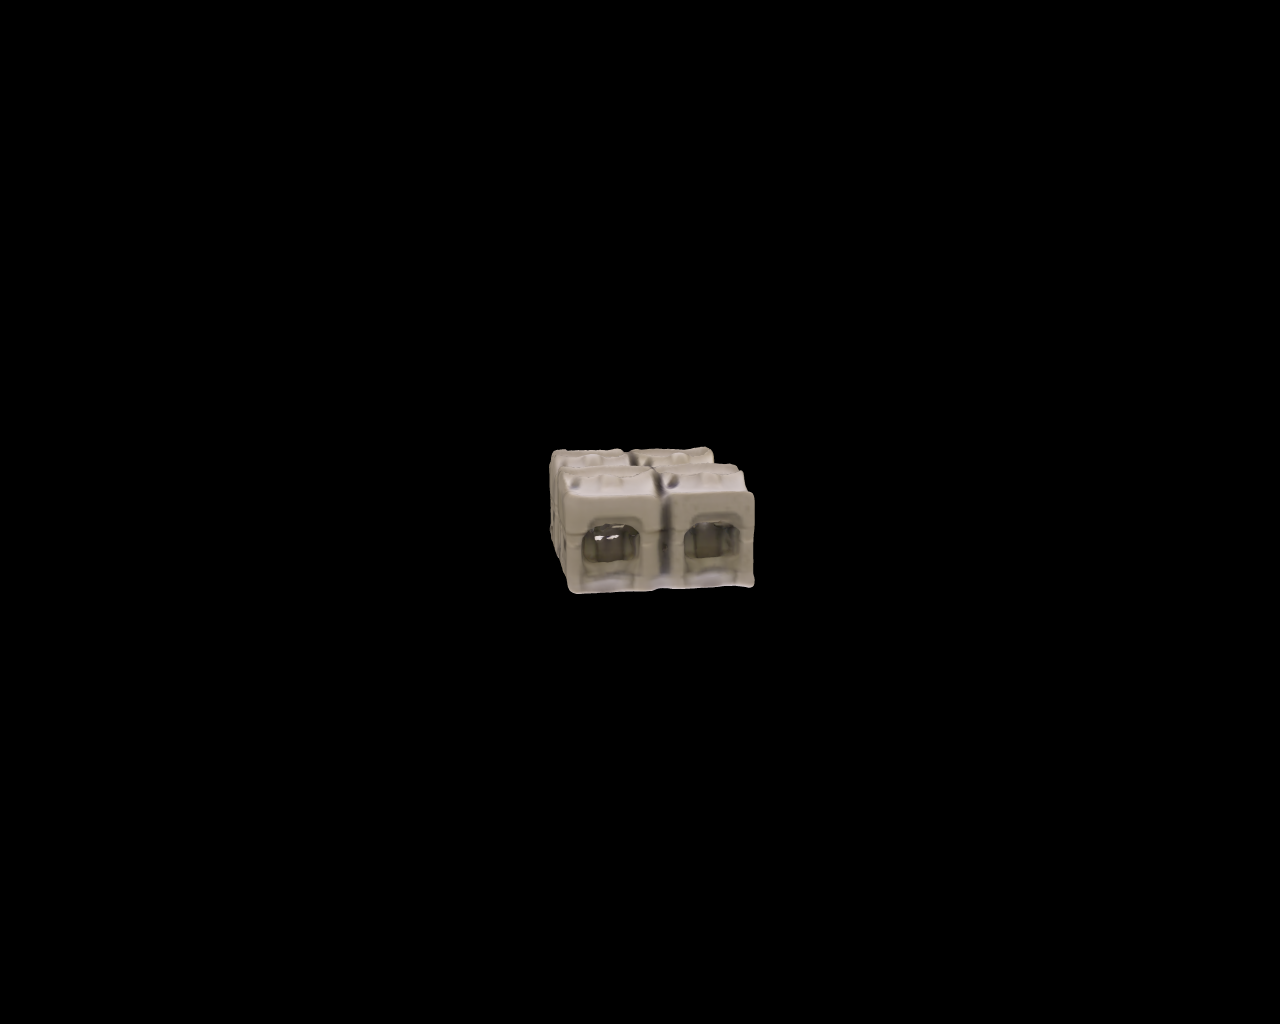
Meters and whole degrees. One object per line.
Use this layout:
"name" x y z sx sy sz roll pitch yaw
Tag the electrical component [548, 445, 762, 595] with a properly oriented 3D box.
"electrical component" 0.001 -0.003 0.650 0.105 0.060 0.186 -1 9 -7
